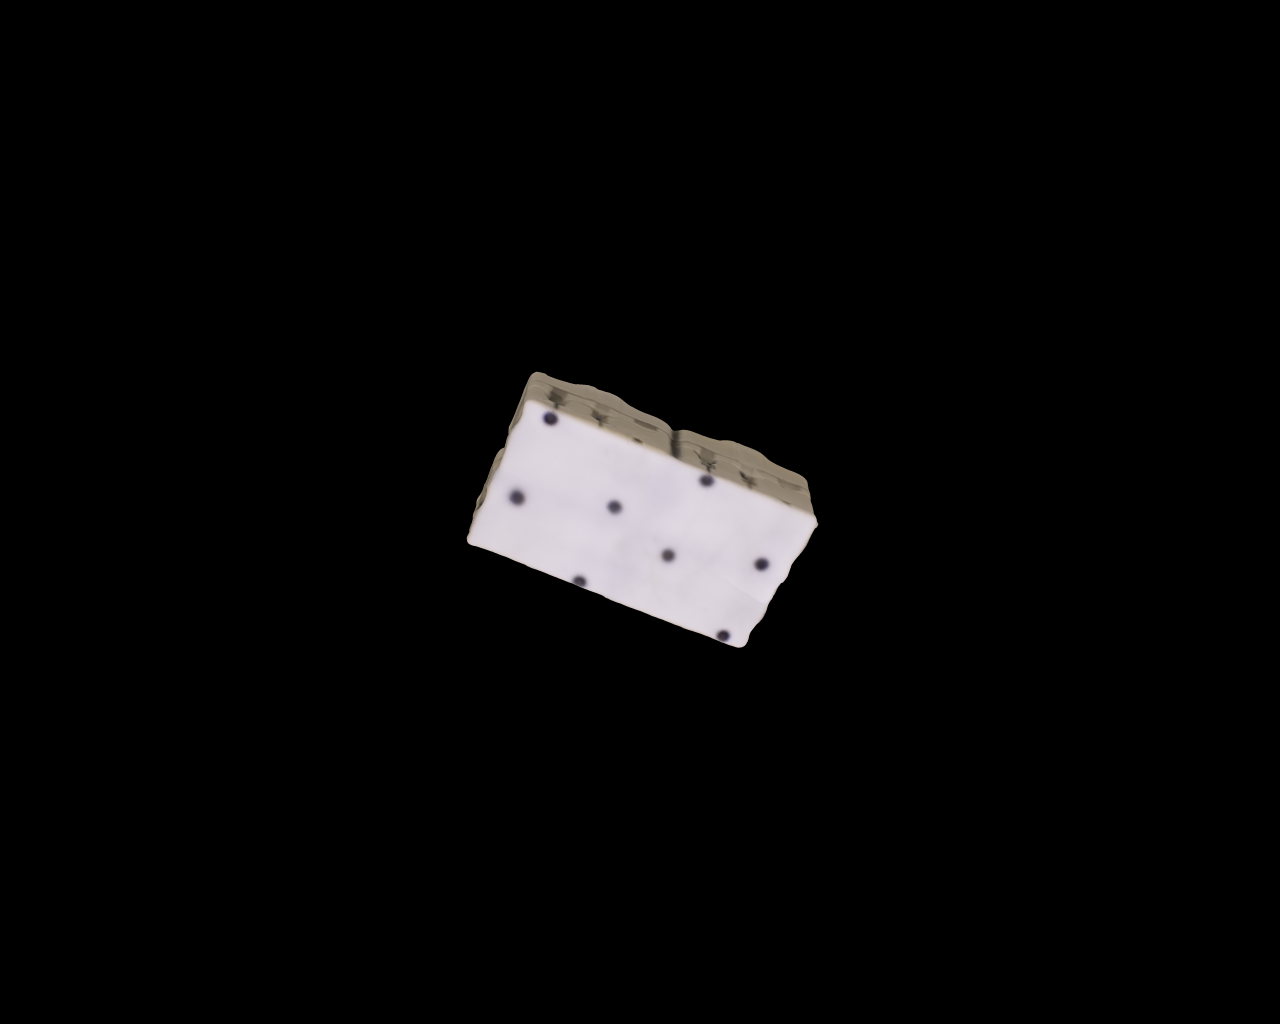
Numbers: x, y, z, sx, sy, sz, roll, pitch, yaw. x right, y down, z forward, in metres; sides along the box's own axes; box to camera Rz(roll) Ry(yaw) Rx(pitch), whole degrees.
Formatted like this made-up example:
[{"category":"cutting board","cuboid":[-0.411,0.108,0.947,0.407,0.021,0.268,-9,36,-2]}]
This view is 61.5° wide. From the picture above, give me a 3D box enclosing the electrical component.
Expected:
[{"category":"electrical component","cuboid":[0.001,-0.003,0.650,0.186,0.105,0.060,21,25,-10]}]
